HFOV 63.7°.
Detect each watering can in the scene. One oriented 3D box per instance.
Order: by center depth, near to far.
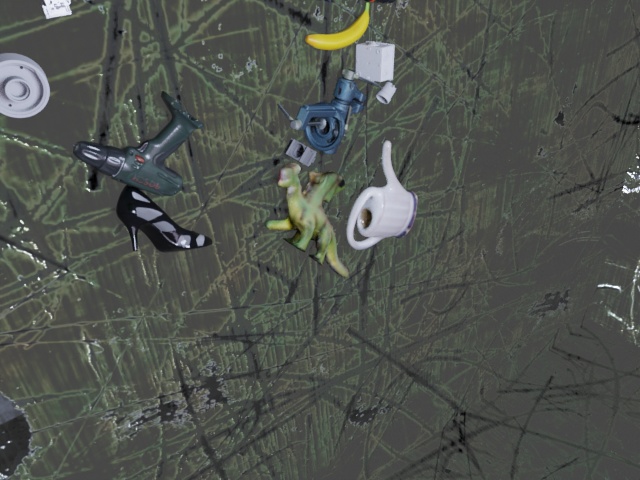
[{"bbox_3d":[0.198,-0.117,1.504,0.224,0.106,0.342,2,120,-37],"label":"watering can"}]

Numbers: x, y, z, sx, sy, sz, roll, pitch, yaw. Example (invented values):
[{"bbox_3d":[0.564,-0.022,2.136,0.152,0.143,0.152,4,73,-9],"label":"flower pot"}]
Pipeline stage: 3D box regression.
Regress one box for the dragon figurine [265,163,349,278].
[{"bbox_3d":[0.004,-0.070,1.395,0.405,0.123,0.244,35,81,-45],"label":"dragon figurine"}]
